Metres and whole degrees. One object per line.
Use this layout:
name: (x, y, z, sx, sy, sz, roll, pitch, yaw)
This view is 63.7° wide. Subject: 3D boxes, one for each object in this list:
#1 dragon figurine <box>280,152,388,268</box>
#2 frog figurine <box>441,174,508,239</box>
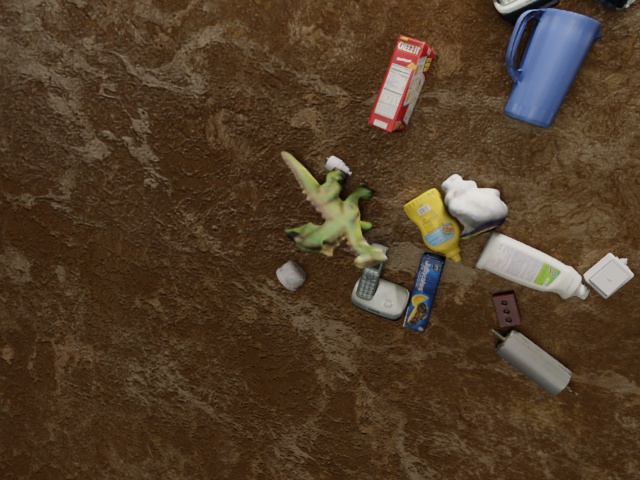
dragon figurine: (0.004, -0.066, 1.320, 0.412, 0.247, 0.119, 33, 136, 12)
frog figurine: (0.372, -0.094, 1.246, 0.138, 0.121, 0.160, -18, 81, -9)
